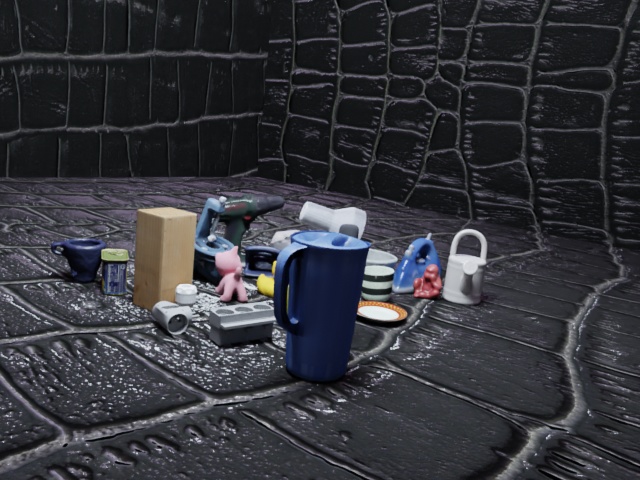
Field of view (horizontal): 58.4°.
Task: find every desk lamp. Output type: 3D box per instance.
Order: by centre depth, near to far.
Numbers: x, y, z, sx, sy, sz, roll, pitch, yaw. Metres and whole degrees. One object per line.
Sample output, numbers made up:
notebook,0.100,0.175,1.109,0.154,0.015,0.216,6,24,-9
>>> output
desk lamp,0.014,0.006,1.573,0.203,0.213,0.117,4,12,-12

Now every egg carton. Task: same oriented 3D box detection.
egg carton,-0.083,0.011,1.860,0.107,0.069,0.151,14,14,34

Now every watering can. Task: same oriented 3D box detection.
watering can,0.392,0.070,1.520,0.101,0.194,0.172,4,12,-13

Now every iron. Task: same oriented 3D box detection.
iron,0.271,0.062,1.626,0.118,0.141,0.259,12,12,25

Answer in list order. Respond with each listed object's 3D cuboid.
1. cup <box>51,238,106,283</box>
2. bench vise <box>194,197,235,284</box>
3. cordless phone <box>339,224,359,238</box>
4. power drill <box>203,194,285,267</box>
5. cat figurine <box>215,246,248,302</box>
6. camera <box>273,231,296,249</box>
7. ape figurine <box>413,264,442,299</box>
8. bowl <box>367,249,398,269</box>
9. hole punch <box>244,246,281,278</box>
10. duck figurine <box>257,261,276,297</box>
cup,-0.560,0.049,1.327,0.118,0.095,0.091,3,12,-16
bench vise,-0.303,-0.009,1.447,0.207,0.220,0.122,10,12,15
cordless phone,0.028,0.044,1.462,0.148,0.185,0.094,5,11,-9
power drill,-0.219,-0.031,1.633,0.230,0.208,0.075,3,12,-18
cat figurine,-0.209,0.074,1.347,0.067,0.118,0.127,1,12,-25
camera,-0.046,0.034,1.685,0.136,0.101,0.144,16,14,38
ape figurine,0.292,0.110,1.525,0.076,0.092,0.077,-3,14,-38
bowl,0.135,0.076,1.649,0.167,0.075,0.167,6,11,-1
hole punch,-0.154,0.052,1.556,0.108,0.091,0.101,6,11,-2
duck figurine,-0.101,0.092,1.400,0.104,0.086,0.078,10,12,15
